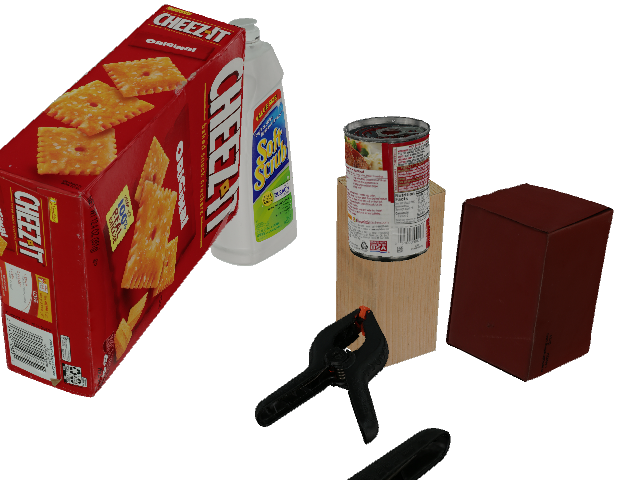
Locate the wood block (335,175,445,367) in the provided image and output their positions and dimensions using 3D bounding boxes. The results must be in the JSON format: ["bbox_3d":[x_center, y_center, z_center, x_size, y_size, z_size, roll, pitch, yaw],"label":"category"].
[{"bbox_3d":[0.075,0.030,1.203,0.090,0.206,0.090,-15,32,-24],"label":"wood block"}]

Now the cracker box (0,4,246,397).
[{"bbox_3d":[-0.121,-0.030,0.688,0.072,0.164,0.213,18,41,13],"label":"cracker box"}]

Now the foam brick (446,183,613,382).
[{"bbox_3d":[0.099,0.018,0.511,0.052,0.078,0.051,-15,29,-40],"label":"foam brick"}]

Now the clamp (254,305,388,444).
[{"bbox_3d":[0.027,0.130,1.030,0.120,0.039,0.171,16,46,25],"label":"clamp"}]

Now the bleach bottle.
[{"bbox_3d":[-0.077,-0.106,1.128,0.068,0.251,0.102,16,32,34],"label":"bleach bottle"}]

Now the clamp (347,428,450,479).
[{"bbox_3d":[-0.001,0.177,0.646,0.210,0.036,0.164,-5,28,4],"label":"clamp"}]

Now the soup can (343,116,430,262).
[{"bbox_3d":[0.054,-0.041,0.853,0.068,0.102,0.068,-3,21,1],"label":"soup can"}]
